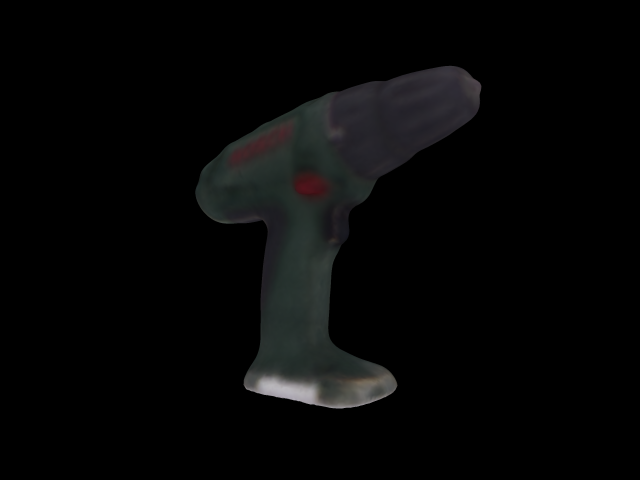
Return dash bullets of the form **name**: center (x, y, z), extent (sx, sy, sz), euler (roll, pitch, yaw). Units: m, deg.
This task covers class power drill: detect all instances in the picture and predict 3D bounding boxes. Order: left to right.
- **power drill**: center (0.004, 0.001, 0.400), extent (0.228, 0.208, 0.076), euler (0, 0, 37)
